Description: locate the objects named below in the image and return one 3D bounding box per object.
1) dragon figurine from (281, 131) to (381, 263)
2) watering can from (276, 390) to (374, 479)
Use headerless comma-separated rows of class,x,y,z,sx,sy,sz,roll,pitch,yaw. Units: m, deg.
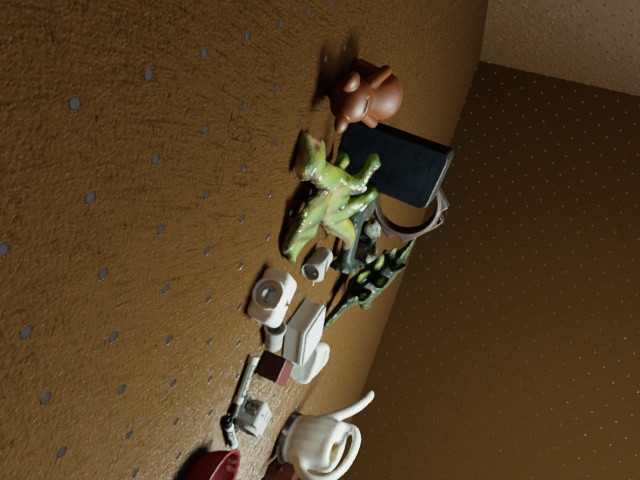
dragon figurine,0.003,-0.051,1.020,0.246,0.123,0.400,-40,147,-31
watering can,0.015,0.539,1.453,0.354,0.224,0.102,-48,134,-55
